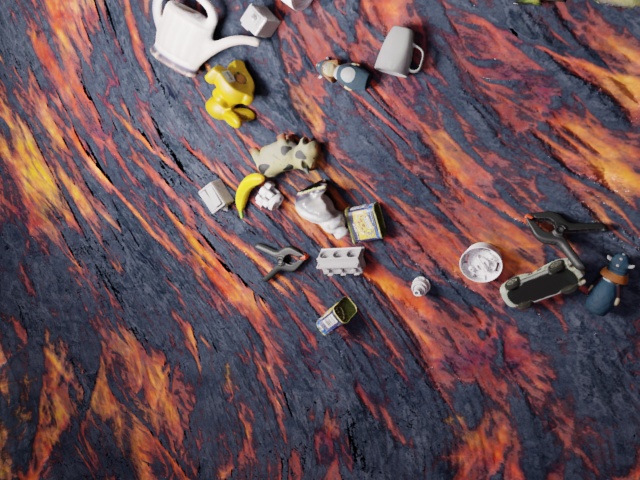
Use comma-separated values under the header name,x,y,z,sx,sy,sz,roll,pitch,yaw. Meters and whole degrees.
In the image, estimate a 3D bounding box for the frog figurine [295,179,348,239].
name,x,y,z,sx,sy,sz,roll,pitch,yaw
frog figurine,0.004,-0.070,1.385,0.123,0.138,0.158,-25,104,-16

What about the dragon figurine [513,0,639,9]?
name,x,y,z,sx,sy,sz,roll,pitch,yaw
dragon figurine,0.454,-0.599,1.036,0.411,0.123,0.240,11,102,12

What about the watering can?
name,x,y,z,sx,sy,sz,roll,pitch,yaw
watering can,-0.336,-0.547,1.409,0.349,0.105,0.220,37,118,11
